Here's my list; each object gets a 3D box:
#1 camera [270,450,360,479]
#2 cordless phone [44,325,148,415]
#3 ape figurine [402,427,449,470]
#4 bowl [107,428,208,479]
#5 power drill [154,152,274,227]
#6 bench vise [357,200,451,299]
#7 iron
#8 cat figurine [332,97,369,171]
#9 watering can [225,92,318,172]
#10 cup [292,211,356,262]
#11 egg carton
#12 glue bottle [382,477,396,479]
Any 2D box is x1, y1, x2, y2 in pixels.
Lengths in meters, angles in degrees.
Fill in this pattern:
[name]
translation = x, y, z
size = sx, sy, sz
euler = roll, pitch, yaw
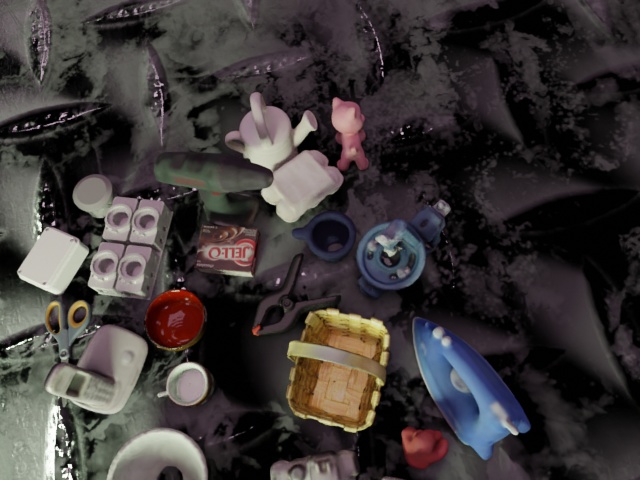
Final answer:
[camera]
translation = 0.000, 0.409, 0.902
size = 0.143, 0.101, 0.137
euler = -12, 68, 0
[cordless phone]
translation = -0.378, 0.210, 0.966
size = 0.094, 0.185, 0.148
euler = 14, 71, 10
[ape figurine]
translation = 0.166, 0.331, 0.923
size = 0.077, 0.092, 0.076
euler = 35, 76, 17
[bowl]
translation = -0.257, 0.397, 0.942
size = 0.167, 0.075, 0.167
euler = -2, 69, 4
[power drill]
translation = -0.179, -0.095, 1.056
size = 0.229, 0.208, 0.076
euler = 12, 70, 9
[bench vise]
translation = 0.139, -0.009, 0.989
size = 0.121, 0.220, 0.207
euler = 25, 73, 14
[iron]
translation = 0.233, 0.219, 0.935
size = 0.119, 0.141, 0.258
euler = -32, 70, -8
[cat figurine]
translation = 0.059, -0.216, 1.132
size = 0.067, 0.118, 0.128
euler = -8, 68, 2
[watering can]
translation = -0.095, -0.211, 1.102
size = 0.173, 0.194, 0.100
euler = -29, 69, -7
[cup]
translation = 0.010, 0.004, 1.062
size = 0.117, 0.095, 0.092
euler = 3, 69, 6
[egg carton]
translation = -0.035, -0.107, 1.123
size = 0.150, 0.069, 0.107
euler = -38, 70, -10
[glue bottle]
translation = 0.129, 0.383, 0.862
size = 0.078, 0.173, 0.037
euler = 11, 70, 9
